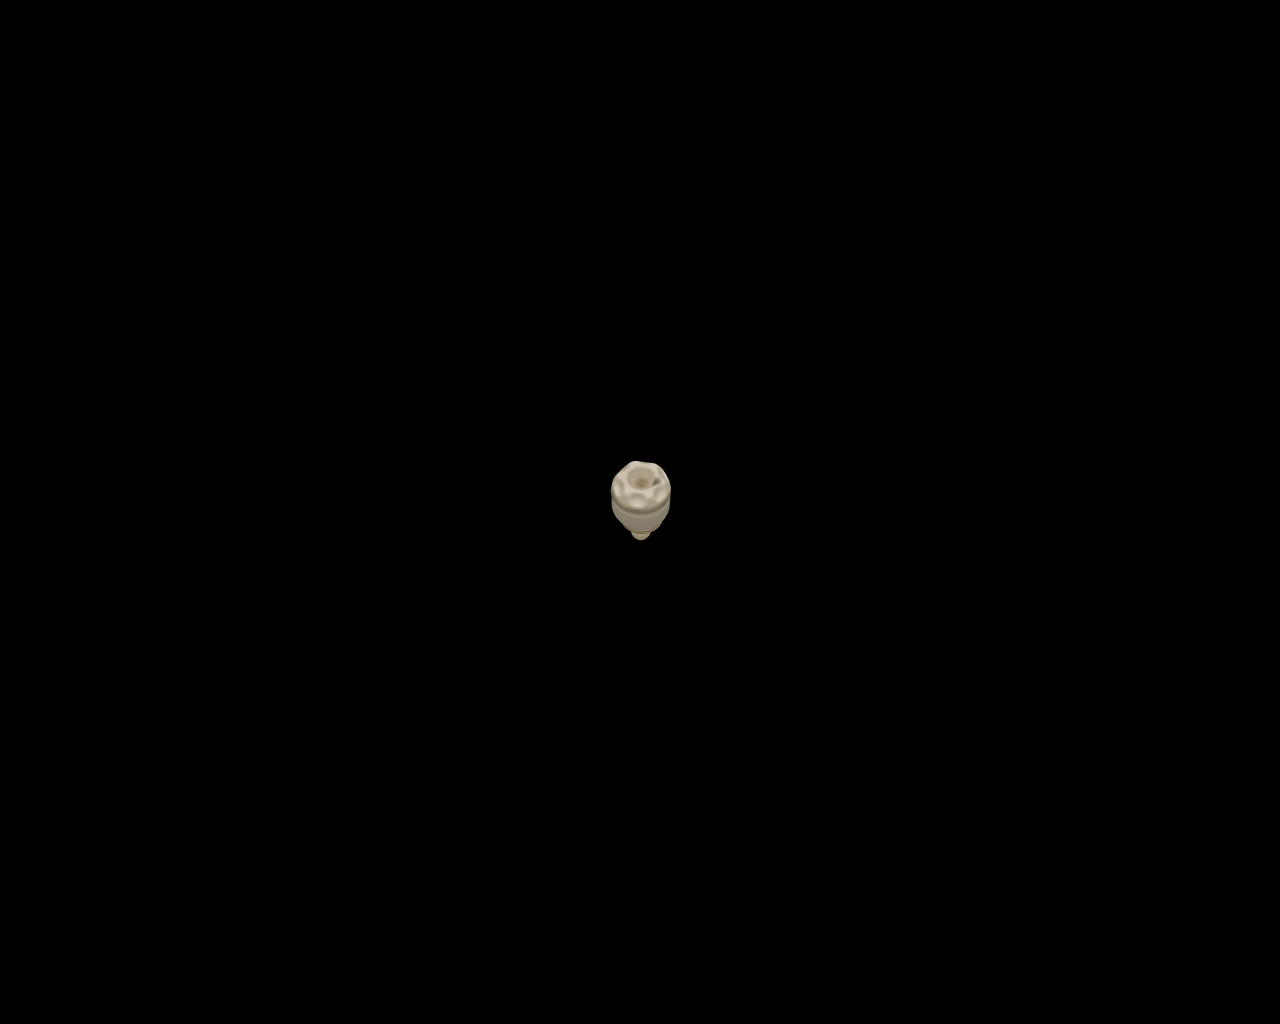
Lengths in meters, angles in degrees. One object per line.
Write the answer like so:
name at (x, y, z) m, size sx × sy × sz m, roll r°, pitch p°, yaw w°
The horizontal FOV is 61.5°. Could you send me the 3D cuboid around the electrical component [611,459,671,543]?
electrical component at (0.001, -0.003, 0.650) m, size 0.035 × 0.035 × 0.061 m, roll 0°, pitch -36°, yaw 0°
